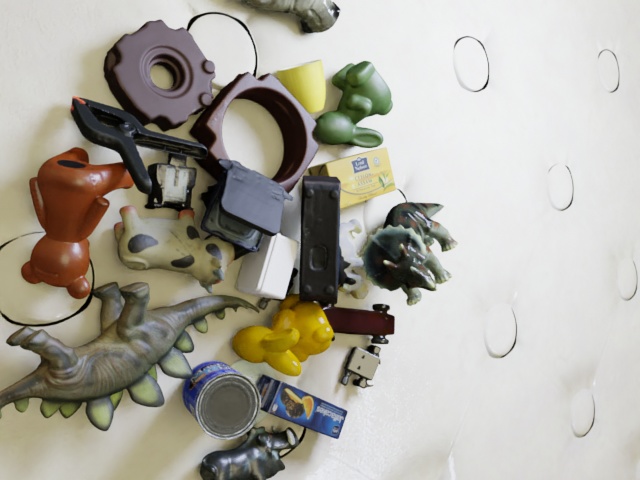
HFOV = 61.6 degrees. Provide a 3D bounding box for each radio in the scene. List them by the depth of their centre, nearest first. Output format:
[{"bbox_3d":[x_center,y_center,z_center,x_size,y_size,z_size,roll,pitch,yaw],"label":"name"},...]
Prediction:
[{"bbox_3d":[-0.002,-0.003,0.990,0.073,0.131,0.229,0,97,-1],"label":"radio"}]

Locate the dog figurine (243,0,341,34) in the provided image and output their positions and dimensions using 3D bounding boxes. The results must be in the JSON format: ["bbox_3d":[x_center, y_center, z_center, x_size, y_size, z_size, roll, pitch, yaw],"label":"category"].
[{"bbox_3d":[-0.064,-0.450,1.020,0.172,0.121,0.190,-32,130,3],"label":"dog figurine"}]

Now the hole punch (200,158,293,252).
[{"bbox_3d":[-0.125,-0.052,0.886,0.142,0.092,0.116,24,51,-21],"label":"hole punch"}]

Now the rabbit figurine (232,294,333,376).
[{"bbox_3d":[-0.070,0.186,0.980,0.173,0.162,0.121,-8,107,-18],"label":"rabbit figurine"}]

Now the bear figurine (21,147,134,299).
[{"bbox_3d":[-0.362,-0.024,0.798,0.132,0.120,0.195,-58,162,-68],"label":"bear figurine"}]

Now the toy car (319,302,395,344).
[{"bbox_3d":[0.071,0.170,1.121,0.202,0.053,0.089,9,74,-31],"label":"toy car"}]

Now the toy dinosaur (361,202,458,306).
[{"bbox_3d":[0.191,-0.009,1.142,0.192,0.131,0.405,48,32,-23],"label":"toy dinosaur"}]

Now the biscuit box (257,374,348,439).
[{"bbox_3d":[-0.035,0.321,1.025,0.202,0.059,0.063,36,68,-38],"label":"biscuit box"}]

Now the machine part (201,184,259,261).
[{"bbox_3d":[-0.165,-0.031,0.945,0.138,0.084,0.039,65,29,-7],"label":"machine part"}]

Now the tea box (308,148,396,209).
[{"bbox_3d":[0.069,-0.127,1.116,0.169,0.068,0.098,-22,102,-32],"label":"tea box"}]

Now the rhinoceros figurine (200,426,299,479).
[{"bbox_3d":[-0.126,0.397,0.974,0.190,0.073,0.112,-8,84,-33],"label":"rhinoceros figurine"}]

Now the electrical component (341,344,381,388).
[{"bbox_3d":[0.092,0.268,1.143,0.078,0.045,0.102,20,73,-4],"label":"electrical component"}]

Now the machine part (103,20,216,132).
[{"bbox_3d":[-0.262,-0.272,0.894,0.179,0.056,0.179,1,88,-33],"label":"machine part"}]

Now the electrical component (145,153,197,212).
[{"bbox_3d":[-0.250,-0.108,0.903,0.075,0.048,0.119,1,88,-36],"label":"electrical component"}]

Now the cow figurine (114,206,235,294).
[{"bbox_3d":[-0.228,0.018,0.875,0.195,0.085,0.127,5,59,-36],"label":"cow figurine"}]

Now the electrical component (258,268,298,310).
[{"bbox_3d":[-0.079,0.092,1.010,0.021,0.063,0.094,43,67,-27],"label":"electrical component"}]

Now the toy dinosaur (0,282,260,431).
[{"bbox_3d":[-0.296,0.164,0.841,0.471,0.105,0.198,-27,112,-34],"label":"toy dinosaur"}]

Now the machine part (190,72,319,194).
[{"bbox_3d":[-0.117,-0.181,0.976,0.200,0.087,0.201,43,68,-26],"label":"machine part"}]

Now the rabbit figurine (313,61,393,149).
[{"bbox_3d":[0.059,-0.257,1.105,0.170,0.121,0.159,-47,123,-6],"label":"rabbit figurine"}]

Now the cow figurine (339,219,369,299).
[{"bbox_3d":[0.046,0.047,1.096,0.098,0.068,0.167,-14,94,-29],"label":"cow figurine"}]
